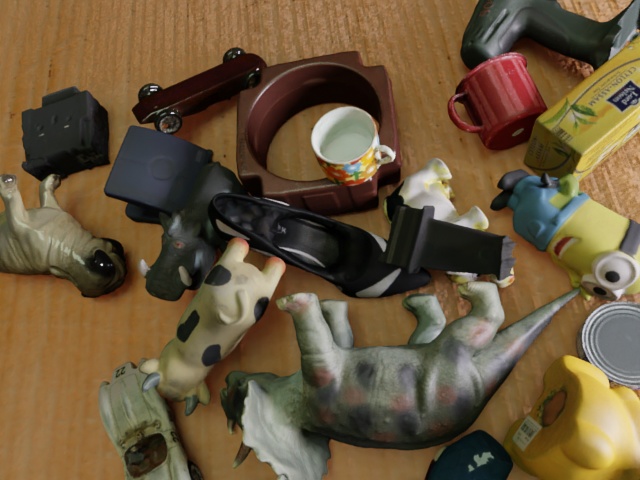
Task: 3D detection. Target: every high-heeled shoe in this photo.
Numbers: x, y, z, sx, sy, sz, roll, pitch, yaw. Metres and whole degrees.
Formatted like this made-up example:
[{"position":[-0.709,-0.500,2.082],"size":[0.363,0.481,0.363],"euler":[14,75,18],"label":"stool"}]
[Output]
[{"position":[-0.001,-0.002,0.604],"size":[0.249,0.145,0.086],"euler":[9,70,18],"label":"high-heeled shoe"}]

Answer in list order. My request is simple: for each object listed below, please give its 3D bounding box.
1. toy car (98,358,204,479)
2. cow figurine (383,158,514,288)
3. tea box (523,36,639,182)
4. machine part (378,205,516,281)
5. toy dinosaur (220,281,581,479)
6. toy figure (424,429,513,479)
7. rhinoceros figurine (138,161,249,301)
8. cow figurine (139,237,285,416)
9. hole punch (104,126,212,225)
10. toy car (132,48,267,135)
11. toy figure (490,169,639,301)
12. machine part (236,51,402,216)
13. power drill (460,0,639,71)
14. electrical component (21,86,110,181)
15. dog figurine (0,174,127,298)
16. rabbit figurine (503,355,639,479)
[{"position":[-0.191,0.228,0.600],"size":[0.073,0.056,0.202],"euler":[-31,65,-1],"label":"toy car"},{"position":[0.143,-0.004,0.615],"size":[0.098,0.068,0.167],"euler":[-32,61,4],"label":"cow figurine"},{"position":[0.325,-0.143,0.616],"size":[0.169,0.098,0.068],"euler":[-37,65,-6],"label":"tea box"},{"position":[0.133,0.006,0.560],"size":[0.139,0.039,0.084],"euler":[15,77,31],"label":"machine part"},{"position":[0.077,0.145,0.546],"size":[0.405,0.131,0.192],"euler":[-4,80,6],"label":"toy dinosaur"},{"position":[0.115,0.249,0.512],"size":[0.058,0.064,0.154],"euler":[39,100,-13],"label":"toy figure"},{"position":[-0.147,-0.009,0.657],"size":[0.073,0.112,0.190],"euler":[13,60,15],"label":"rhinoceros figurine"},{"position":[-0.122,0.103,0.590],"size":[0.085,0.195,0.127],"euler":[34,32,-8],"label":"cow figurine"},{"position":[-0.214,-0.084,0.723],"size":[0.116,0.092,0.142],"euler":[8,66,12],"label":"hole punch"},{"position":[-0.168,-0.211,0.772],"size":[0.202,0.053,0.089],"euler":[-30,56,-13],"label":"toy car"},{"position":[0.278,-0.013,0.581],"size":[0.089,0.082,0.180],"euler":[-42,63,-4],"label":"toy figure"},{"position":[-0.001,-0.132,0.693],"size":[0.201,0.087,0.201],"euler":[-8,67,10],"label":"machine part"},{"position":[0.305,-0.300,0.690],"size":[0.207,0.086,0.232],"euler":[33,80,25],"label":"power drill"},{"position":[-0.385,-0.164,0.812],"size":[0.115,0.058,0.134],"euler":[-17,65,3],"label":"electrical component"},{"position":[-0.362,0.027,0.712],"size":[0.190,0.121,0.172],"euler":[49,118,8],"label":"dog figurine"},{"position":[0.275,0.194,0.463],"size":[0.173,0.162,0.122],"euler":[37,81,1],"label":"rabbit figurine"}]
